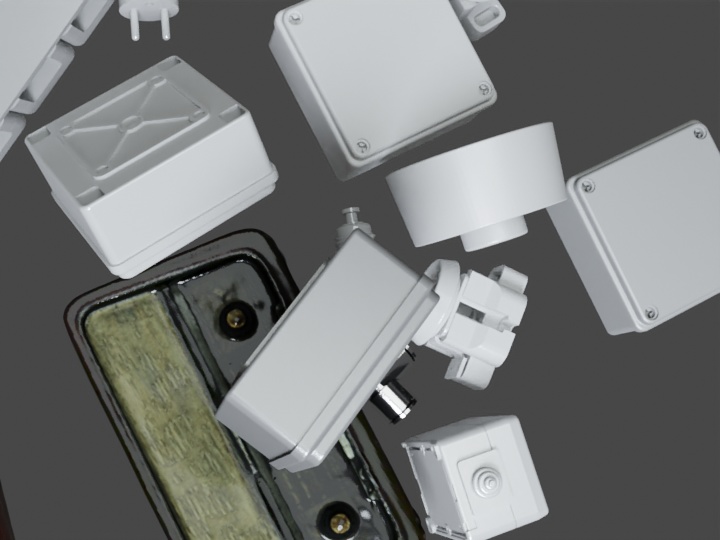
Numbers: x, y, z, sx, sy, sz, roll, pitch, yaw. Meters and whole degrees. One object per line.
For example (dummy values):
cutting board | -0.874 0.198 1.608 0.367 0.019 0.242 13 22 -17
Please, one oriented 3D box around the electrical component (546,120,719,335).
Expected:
electrical component | 0.196 -0.027 0.713 0.109 0.056 0.108 -25 87 -15

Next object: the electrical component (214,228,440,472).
electrical component | -0.020 0.045 0.555 0.056 0.108 0.108 38 74 -1

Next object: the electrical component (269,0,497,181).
electrical component | 0.013 -0.129 0.689 0.109 0.056 0.108 -27 88 -15

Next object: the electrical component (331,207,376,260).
electrical component | 0.000 0.000 0.675 0.040 0.040 0.078 -8 83 -13

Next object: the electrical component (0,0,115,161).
electrical component | -0.217 -0.135 0.616 0.089 0.061 0.150 36 93 -5

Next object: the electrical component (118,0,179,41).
electrical component | -0.133 -0.181 0.672 0.077 0.043 0.079 -4 83 -13

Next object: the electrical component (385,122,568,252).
electrical component | 0.076 -0.046 0.666 0.108 0.108 0.060 -18 92 -14

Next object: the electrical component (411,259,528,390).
electrical component | 0.064 0.028 0.676 0.057 0.058 0.078 25 77 -10

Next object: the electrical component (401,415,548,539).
electrical component | 0.072 0.122 0.642 0.061 0.096 0.061 -17 85 -14

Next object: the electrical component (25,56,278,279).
electrical component | -0.121 -0.063 0.621 0.109 0.109 0.056 -33 131 -15

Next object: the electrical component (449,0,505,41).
electrical component | 0.071 -0.198 0.712 0.058 0.057 0.078 -34 90 -15
